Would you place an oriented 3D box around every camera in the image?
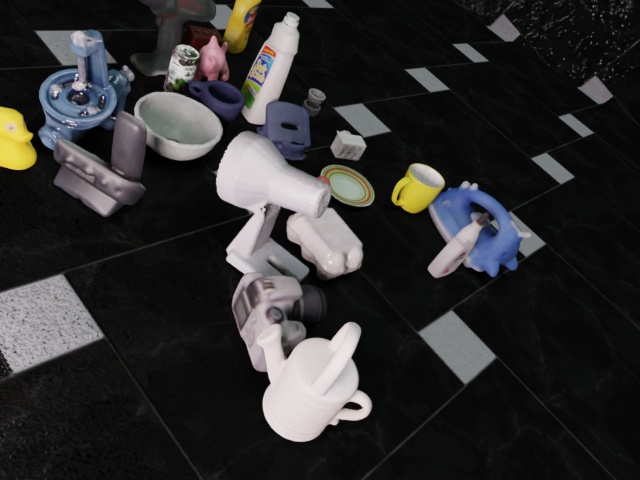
[{"bbox_3d":[-0.049,0.113,0.886,0.137,0.100,0.143,0,48,-32],"label":"camera"}]

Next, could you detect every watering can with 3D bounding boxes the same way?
[{"bbox_3d":[-0.006,0.180,0.769,0.173,0.194,0.101,18,41,-16],"label":"watering can"}]

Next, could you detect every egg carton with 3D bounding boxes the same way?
[{"bbox_3d":[0.010,0.004,1.063,0.107,0.069,0.150,-17,59,-43],"label":"egg carton"}]

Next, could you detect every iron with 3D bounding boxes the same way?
[{"bbox_3d":[0.350,-0.047,1.276,0.119,0.141,0.257,-12,55,-40],"label":"iron"}]

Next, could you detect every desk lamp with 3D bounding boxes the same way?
[{"bbox_3d":[-0.081,-0.046,0.945,0.203,0.213,0.118,36,39,7],"label":"desk lamp"}]

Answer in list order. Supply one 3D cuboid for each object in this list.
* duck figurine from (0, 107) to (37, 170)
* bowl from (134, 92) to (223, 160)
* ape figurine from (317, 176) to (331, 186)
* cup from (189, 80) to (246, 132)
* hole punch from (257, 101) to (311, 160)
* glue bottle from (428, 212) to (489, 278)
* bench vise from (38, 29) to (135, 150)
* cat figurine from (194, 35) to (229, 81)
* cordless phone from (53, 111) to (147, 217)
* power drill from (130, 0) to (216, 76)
[{"bbox_3d":[-0.500,-0.173,0.913,0.104,0.086,0.078,34,39,4],"label":"duck figurine"},{"bbox_3d":[-0.276,-0.206,1.099,0.168,0.074,0.167,18,41,-16],"label":"bowl"},{"bbox_3d":[-0.009,-0.087,1.130,0.078,0.092,0.076,0,48,-32],"label":"ape figurine"},{"bbox_3d":[-0.223,-0.273,1.188,0.118,0.095,0.091,21,40,-12],"label":"cup"},{"bbox_3d":[-0.072,-0.238,1.250,0.109,0.091,0.101,4,46,-29],"label":"hole punch"},{"bbox_3d":[0.287,0.006,1.155,0.078,0.173,0.037,-20,60,-44],"label":"glue bottle"},{"bbox_3d":[-0.398,-0.279,0.984,0.122,0.219,0.207,20,40,-13],"label":"bench vise"},{"bbox_3d":[-0.241,-0.411,1.303,0.067,0.117,0.128,29,39,-2],"label":"cat figurine"},{"bbox_3d":[-0.340,-0.144,0.906,0.147,0.185,0.094,29,39,-2],"label":"cordless phone"},{"bbox_3d":[-0.335,-0.459,1.222,0.230,0.208,0.075,-22,62,-45],"label":"power drill"}]
